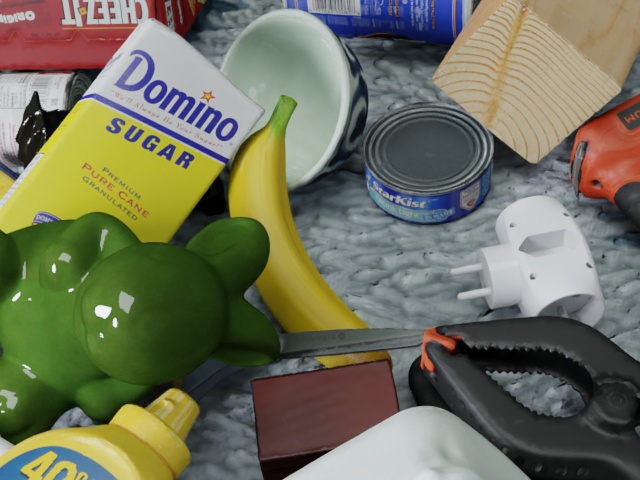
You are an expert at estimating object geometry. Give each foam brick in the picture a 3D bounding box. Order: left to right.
[{"bbox_3d":[0.006,0.102,0.569,0.078,0.053,0.051,-8,49,0],"label":"foam brick"}]

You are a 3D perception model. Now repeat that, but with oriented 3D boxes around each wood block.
[{"bbox_3d":[0.167,-0.162,0.718,0.090,0.091,0.205,38,51,-6],"label":"wood block"}]

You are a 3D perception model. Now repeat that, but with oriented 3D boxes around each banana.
[{"bbox_3d":[-0.016,0.007,0.645,0.037,0.070,0.198,3,56,-42],"label":"banana"}]

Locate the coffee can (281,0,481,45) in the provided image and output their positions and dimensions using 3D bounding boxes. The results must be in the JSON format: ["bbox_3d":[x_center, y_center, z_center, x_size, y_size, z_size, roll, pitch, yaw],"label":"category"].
[{"bbox_3d":[0.052,-0.199,0.789,0.140,0.103,0.102,7,51,14],"label":"coffee can"}]

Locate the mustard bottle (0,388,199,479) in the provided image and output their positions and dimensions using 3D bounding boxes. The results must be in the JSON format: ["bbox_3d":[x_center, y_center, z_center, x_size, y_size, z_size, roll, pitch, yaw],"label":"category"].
[{"bbox_3d":[-0.117,0.140,0.459,0.096,0.058,0.191,28,59,21],"label":"mustard bottle"}]

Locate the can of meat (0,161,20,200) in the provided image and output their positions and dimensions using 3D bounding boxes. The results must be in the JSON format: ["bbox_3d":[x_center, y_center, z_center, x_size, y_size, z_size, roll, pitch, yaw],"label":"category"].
[{"bbox_3d":[-0.223,-0.003,0.690,0.084,0.057,0.102,32,60,32],"label":"can of meat"}]

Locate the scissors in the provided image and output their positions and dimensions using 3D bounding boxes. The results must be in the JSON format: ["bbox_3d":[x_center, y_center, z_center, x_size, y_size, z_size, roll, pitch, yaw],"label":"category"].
[{"bbox_3d":[-0.044,0.076,0.597,0.202,0.016,0.096,8,58,31],"label":"scissors"}]

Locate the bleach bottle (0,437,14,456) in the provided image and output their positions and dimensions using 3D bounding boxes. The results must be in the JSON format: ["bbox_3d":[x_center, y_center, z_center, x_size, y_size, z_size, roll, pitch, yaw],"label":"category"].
[{"bbox_3d":[-0.218,0.208,0.492,0.068,0.102,0.250,25,63,15],"label":"bleach bottle"}]

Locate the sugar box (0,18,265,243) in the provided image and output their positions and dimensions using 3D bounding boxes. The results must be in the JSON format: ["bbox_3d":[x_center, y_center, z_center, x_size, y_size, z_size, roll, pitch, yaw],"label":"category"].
[{"bbox_3d":[-0.122,-0.039,0.649,0.176,0.093,0.048,-55,21,-8],"label":"sugar box"}]

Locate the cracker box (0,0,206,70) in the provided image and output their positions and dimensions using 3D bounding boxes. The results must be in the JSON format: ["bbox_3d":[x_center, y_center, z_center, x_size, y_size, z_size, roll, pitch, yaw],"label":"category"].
[{"bbox_3d":[-0.173,-0.198,0.803,0.164,0.072,0.213,0,30,7],"label":"cracker box"}]

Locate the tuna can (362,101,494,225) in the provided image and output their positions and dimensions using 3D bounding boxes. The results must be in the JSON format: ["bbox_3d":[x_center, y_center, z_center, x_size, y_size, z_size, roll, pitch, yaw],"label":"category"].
[{"bbox_3d":[0.071,-0.051,0.704,0.086,0.034,0.086,-4,49,4],"label":"tuna can"}]

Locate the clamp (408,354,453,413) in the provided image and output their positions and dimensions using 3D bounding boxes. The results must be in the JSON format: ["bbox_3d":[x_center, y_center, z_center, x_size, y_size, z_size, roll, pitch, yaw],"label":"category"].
[{"bbox_3d":[0.106,0.130,0.542,0.120,0.039,0.171,-4,50,9],"label":"clamp"}]

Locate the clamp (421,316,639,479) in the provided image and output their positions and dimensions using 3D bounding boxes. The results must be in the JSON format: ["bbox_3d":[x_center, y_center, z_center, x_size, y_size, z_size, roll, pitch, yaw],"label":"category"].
[{"bbox_3d":[0.154,0.084,0.534,0.210,0.036,0.164,26,53,22],"label":"clamp"}]

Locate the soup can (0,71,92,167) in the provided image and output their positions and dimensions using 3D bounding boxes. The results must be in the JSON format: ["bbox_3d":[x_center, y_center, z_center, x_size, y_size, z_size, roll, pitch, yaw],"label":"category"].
[{"bbox_3d":[-0.214,-0.084,0.751,0.102,0.068,0.068,0,49,7],"label":"soup can"}]

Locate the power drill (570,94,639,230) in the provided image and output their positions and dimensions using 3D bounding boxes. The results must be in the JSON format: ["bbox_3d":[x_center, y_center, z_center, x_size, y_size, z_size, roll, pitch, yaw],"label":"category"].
[{"bbox_3d":[0.257,-0.023,0.638,0.184,0.057,0.188,-26,51,-14],"label":"power drill"}]
